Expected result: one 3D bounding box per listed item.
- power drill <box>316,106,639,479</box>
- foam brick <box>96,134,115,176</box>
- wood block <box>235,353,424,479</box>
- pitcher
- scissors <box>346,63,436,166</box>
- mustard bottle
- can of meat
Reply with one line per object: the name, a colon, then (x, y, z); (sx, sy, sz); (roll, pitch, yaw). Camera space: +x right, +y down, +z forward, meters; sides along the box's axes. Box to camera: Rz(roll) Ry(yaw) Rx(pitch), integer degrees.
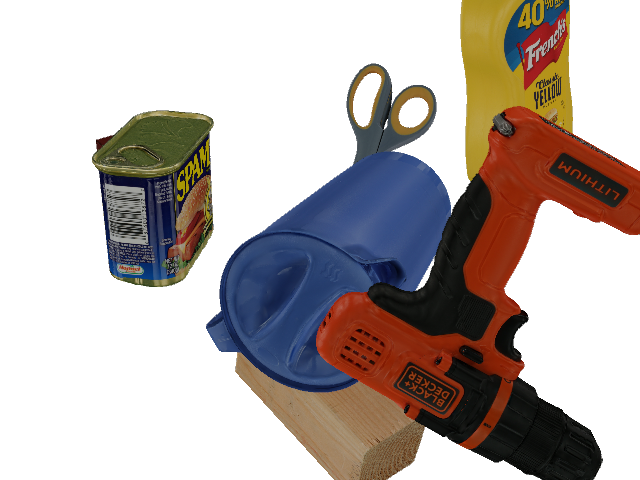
power drill: (0.116, 0.034, 0.603); (0.184, 0.188, 0.057); (29, 13, -7)
foam brick: (-0.163, -0.072, 0.998); (0.078, 0.053, 0.051); (-18, 31, -25)
wood block: (0.008, 0.162, 1.144); (0.090, 0.090, 0.206); (-25, 52, -32)
pitcher: (0.018, 0.015, 0.887); (0.149, 0.145, 0.242); (21, 29, 14)
scissors: (0.059, -0.072, 1.019); (0.096, 0.202, 0.016); (3, -12, 7)
mustard bottle: (0.136, -0.138, 0.735); (0.058, 0.191, 0.096); (20, 39, 41)
can of meat: (-0.106, -0.029, 0.702); (0.057, 0.084, 0.102); (5, 27, 10)
